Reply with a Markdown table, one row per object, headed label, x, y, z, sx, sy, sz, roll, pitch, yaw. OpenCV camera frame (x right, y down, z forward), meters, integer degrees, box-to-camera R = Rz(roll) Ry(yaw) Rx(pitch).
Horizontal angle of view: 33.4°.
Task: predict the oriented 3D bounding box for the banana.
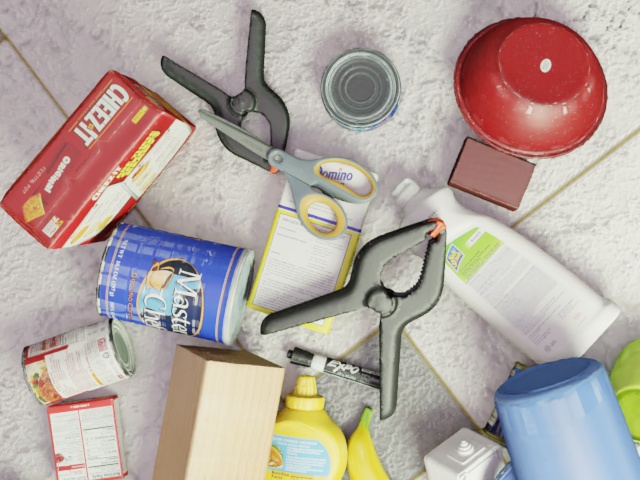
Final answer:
| label | x | y | z | sx | sy | sz | roll | pitch | yaw |
| --- | --- | --- | --- | --- | --- | --- | --- | --- | --- |
| banana | 0.087 | 0.272 | 1.118 | 0.069 | 0.037 | 0.198 | -39 | 87 | 3 |

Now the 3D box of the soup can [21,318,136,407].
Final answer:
| label | x | y | z | sx | sy | sz | roll | pitch | yaw |
| --- | --- | --- | --- | --- | --- | --- | --- | --- | --- |
| soup can | -0.254 | 0.128 | 1.130 | 0.102 | 0.068 | 0.068 | -19 | 89 | 4 |

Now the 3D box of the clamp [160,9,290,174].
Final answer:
| label | x | y | z | sx | sy | sz | roll | pitch | yaw |
| --- | --- | --- | --- | --- | --- | --- | --- | --- | --- |
| clamp | -0.076 | -0.155 | 1.130 | 0.120 | 0.039 | 0.171 | -35 | 94 | 8 |

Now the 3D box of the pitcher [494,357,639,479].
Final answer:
| label | x | y | z | sx | sy | sz | roll | pitch | yaw |
| --- | --- | --- | --- | --- | --- | --- | --- | --- | --- |
| pitcher | 0.241 | 0.243 | 1.010 | 0.149 | 0.145 | 0.243 | -21 | 94 | -19 |

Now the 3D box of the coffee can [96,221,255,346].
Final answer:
| label | x | y | z | sx | sy | sz | roll | pitch | yaw |
| --- | --- | --- | --- | --- | --- | --- | --- | --- | --- |
| coffee can | -0.148 | 0.045 | 1.104 | 0.140 | 0.103 | 0.103 | 12 | 91 | 5 |

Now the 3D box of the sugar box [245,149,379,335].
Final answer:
| label | x | y | z | sx | sy | sz | roll | pitch | yaw |
| --- | --- | --- | --- | --- | --- | --- | --- | --- | --- |
| sugar box | -0.007 | 0.001 | 1.122 | 0.093 | 0.048 | 0.176 | 18 | 88 | 4 |

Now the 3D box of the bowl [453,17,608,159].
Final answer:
| label | x | y | z | sx | sy | sz | roll | pitch | yaw |
| --- | --- | --- | --- | --- | --- | --- | --- | --- | --- |
| bowl | 0.218 | -0.165 | 1.074 | 0.162 | 0.055 | 0.162 | 1 | 72 | -3 |

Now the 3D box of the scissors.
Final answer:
| label | x | y | z | sx | sy | sz | roll | pitch | yaw |
| --- | --- | --- | --- | --- | --- | --- | --- | --- | --- |
| scissors | -0.042 | -0.063 | 1.095 | 0.202 | 0.016 | 0.096 | 16 | 89 | 5 |

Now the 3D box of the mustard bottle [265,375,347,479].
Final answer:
| label | x | y | z | sx | sy | sz | roll | pitch | yaw |
| --- | --- | --- | --- | --- | --- | --- | --- | --- | --- |
| mustard bottle | -0.020 | 0.237 | 1.115 | 0.096 | 0.058 | 0.191 | 3 | 90 | 22 |

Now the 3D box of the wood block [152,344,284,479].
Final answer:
| label | x | y | z | sx | sy | sz | roll | pitch | yaw |
| --- | --- | --- | --- | --- | --- | --- | --- | --- | --- |
| wood block | -0.110 | 0.219 | 1.093 | 0.090 | 0.091 | 0.206 | 10 | 91 | -29 |

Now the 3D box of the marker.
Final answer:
| label | x | y | z | sx | sy | sz | roll | pitch | yaw |
| --- | --- | --- | --- | --- | --- | --- | --- | --- | --- |
| marker | 0.023 | 0.138 | 1.132 | 0.121 | 0.020 | 0.020 | 16 | 91 | 5 |

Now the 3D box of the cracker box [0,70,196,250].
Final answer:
| label | x | y | z | sx | sy | sz | roll | pitch | yaw |
| --- | --- | --- | --- | --- | --- | --- | --- | --- | --- |
| cracker box | -0.211 | -0.077 | 1.052 | 0.072 | 0.213 | 0.164 | 40 | 93 | 0 |

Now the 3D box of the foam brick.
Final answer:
| label | x | y | z | sx | sy | sz | roll | pitch | yaw |
| --- | --- | --- | --- | --- | --- | --- | --- | --- | --- |
| foam brick | 0.177 | -0.068 | 1.103 | 0.078 | 0.053 | 0.051 | 23 | 91 | 3 |

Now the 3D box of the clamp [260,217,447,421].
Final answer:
| label | x | y | z | sx | sy | sz | roll | pitch | yaw |
| --- | --- | --- | --- | --- | --- | --- | --- | --- | --- |
| clamp | 0.066 | 0.070 | 1.077 | 0.164 | 0.036 | 0.210 | 43 | 98 | -7 |

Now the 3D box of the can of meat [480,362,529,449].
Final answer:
| label | x | y | z | sx | sy | sz | roll | pitch | yaw |
| --- | --- | --- | --- | --- | --- | --- | --- | --- | --- |
| can of meat | 0.229 | 0.183 | 1.098 | 0.102 | 0.057 | 0.084 | 25 | 90 | 4 |

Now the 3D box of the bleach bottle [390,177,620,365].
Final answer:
| label | x | y | z | sx | sy | sz | roll | pitch | yaw |
| --- | --- | --- | --- | --- | --- | --- | --- | --- | --- |
| bleach bottle | 0.179 | 0.022 | 1.099 | 0.251 | 0.068 | 0.102 | 43 | 92 | 6 |

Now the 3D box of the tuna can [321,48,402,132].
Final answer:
| label | x | y | z | sx | sy | sz | roll | pitch | yaw |
| --- | --- | --- | --- | --- | --- | --- | --- | --- | --- |
| tuna can | 0.043 | -0.158 | 1.123 | 0.086 | 0.033 | 0.086 | 0 | 90 | 5 |

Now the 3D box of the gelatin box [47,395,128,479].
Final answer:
| label | x | y | z | sx | sy | sz | roll | pitch | yaw |
| --- | --- | --- | --- | --- | --- | --- | --- | --- | --- |
| gelatin box | -0.249 | 0.216 | 1.149 | 0.073 | 0.030 | 0.089 | -8 | 90 | 3 |
